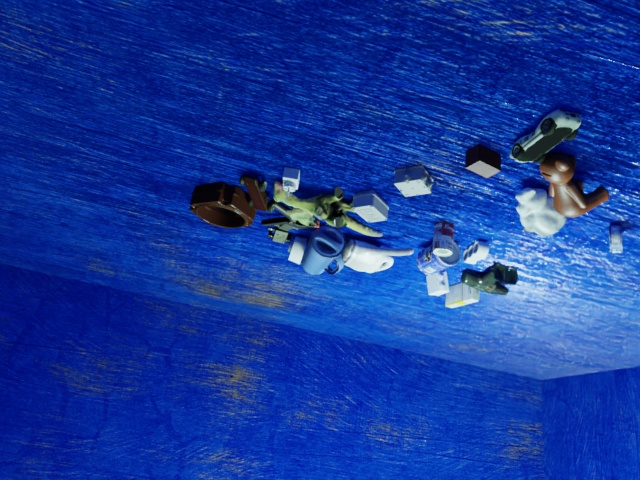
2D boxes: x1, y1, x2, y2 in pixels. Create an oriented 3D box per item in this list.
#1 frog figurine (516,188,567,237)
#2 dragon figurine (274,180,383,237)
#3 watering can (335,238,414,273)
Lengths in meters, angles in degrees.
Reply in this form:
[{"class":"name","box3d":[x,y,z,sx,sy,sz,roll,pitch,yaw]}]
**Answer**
[{"class":"frog figurine","box3d":[0.626,-0.090,1.454,0.137,0.125,0.156,-31,136,7]},{"class":"dragon figurine","box3d":[0.005,-0.087,1.737,0.242,0.124,0.405,-1,154,46]},{"class":"watering can","box3d":[0.189,0.054,1.970,0.223,0.106,0.343,19,156,-18]}]
